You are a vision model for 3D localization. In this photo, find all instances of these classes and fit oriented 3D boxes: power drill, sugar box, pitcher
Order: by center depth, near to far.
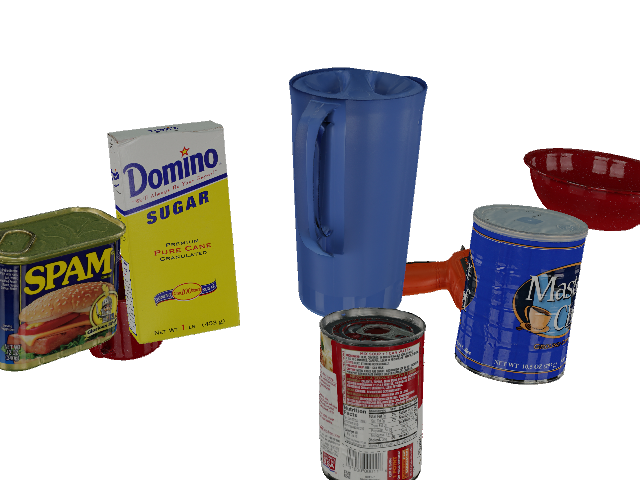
[{"bbox_3d":[-0.123,-0.008,0.903,0.093,0.176,0.048,-10,18,-20],"label":"sugar box"},{"bbox_3d":[0.028,-0.043,1.061,0.149,0.243,0.145,-6,23,-17],"label":"pitcher"},{"bbox_3d":[0.094,0.062,1.224,0.187,0.057,0.184,-2,28,-1],"label":"power drill"}]

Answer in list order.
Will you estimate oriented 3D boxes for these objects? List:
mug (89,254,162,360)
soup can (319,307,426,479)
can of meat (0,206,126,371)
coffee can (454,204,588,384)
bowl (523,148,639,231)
[{"bbox_3d":[-0.211,0.078,1.120,0.093,0.081,0.117,9,32,13],"label":"mug"},{"bbox_3d":[0.033,0.102,0.690,0.068,0.102,0.068,0,14,0],"label":"soup can"},{"bbox_3d":[-0.183,0.032,0.718,0.058,0.084,0.101,24,28,37],"label":"can of meat"},{"bbox_3d":[0.182,0.047,0.977,0.103,0.140,0.103,5,16,-2],"label":"coffee can"},{"bbox_3d":[0.290,-0.050,1.123,0.162,0.055,0.162,6,20,-2],"label":"bowl"}]
